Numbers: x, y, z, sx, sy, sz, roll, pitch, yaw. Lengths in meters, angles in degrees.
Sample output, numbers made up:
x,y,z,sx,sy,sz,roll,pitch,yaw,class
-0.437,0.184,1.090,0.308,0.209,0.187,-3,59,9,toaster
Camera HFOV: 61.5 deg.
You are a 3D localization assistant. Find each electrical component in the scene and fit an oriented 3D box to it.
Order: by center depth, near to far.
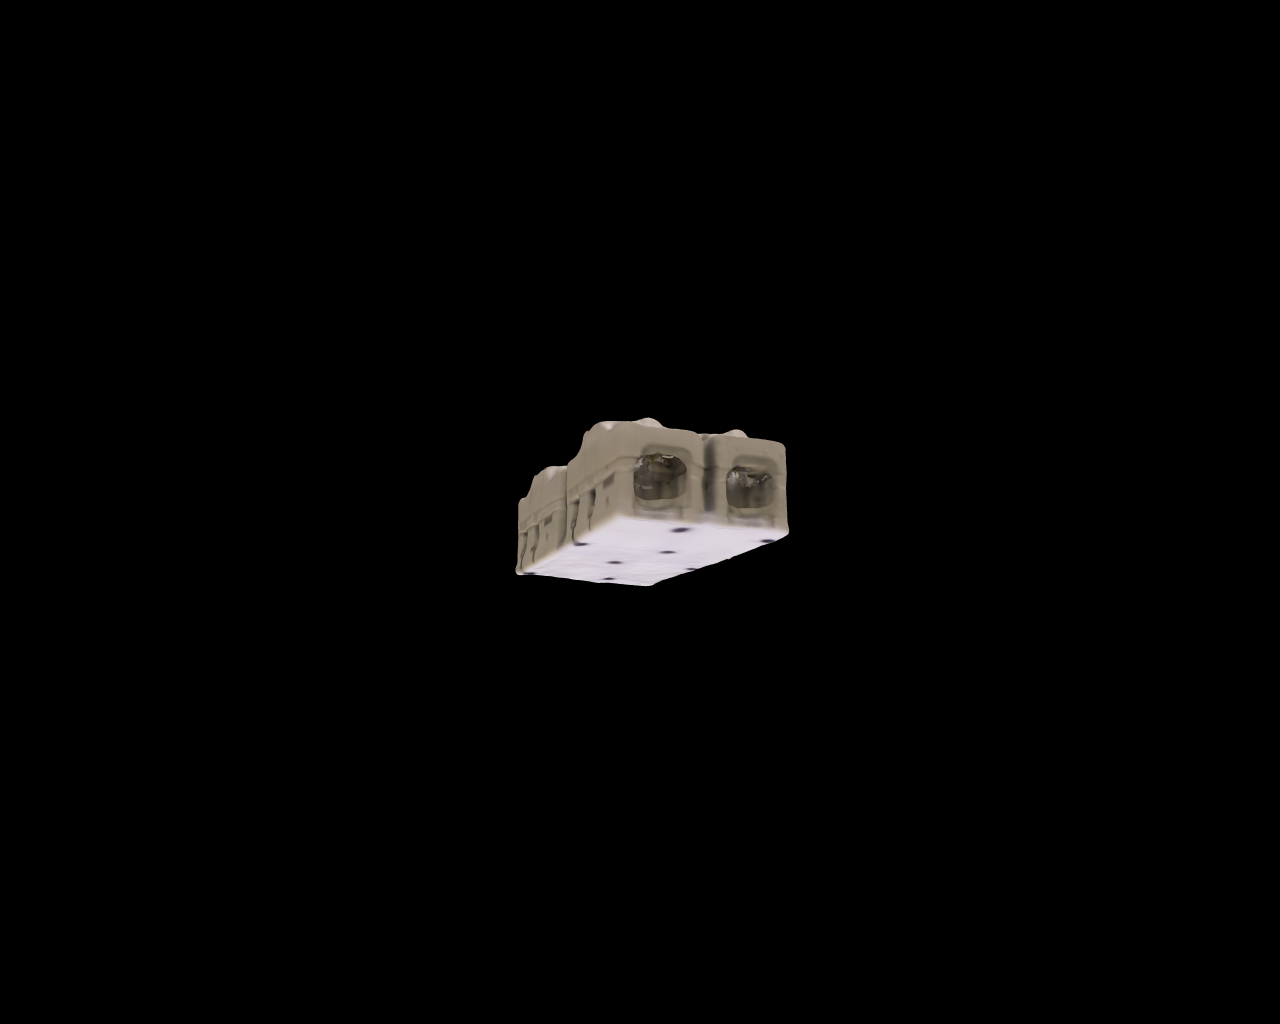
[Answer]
x,y,z,sx,sy,sz,roll,pitch,yaw,class
0.001,-0.003,0.650,0.105,0.060,0.186,6,-15,-23,electrical component
